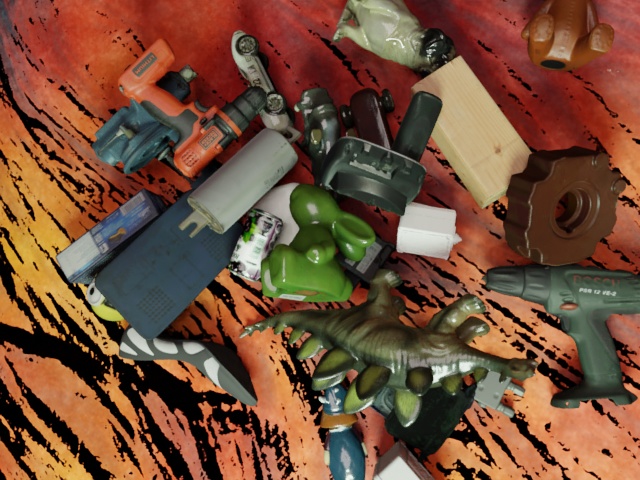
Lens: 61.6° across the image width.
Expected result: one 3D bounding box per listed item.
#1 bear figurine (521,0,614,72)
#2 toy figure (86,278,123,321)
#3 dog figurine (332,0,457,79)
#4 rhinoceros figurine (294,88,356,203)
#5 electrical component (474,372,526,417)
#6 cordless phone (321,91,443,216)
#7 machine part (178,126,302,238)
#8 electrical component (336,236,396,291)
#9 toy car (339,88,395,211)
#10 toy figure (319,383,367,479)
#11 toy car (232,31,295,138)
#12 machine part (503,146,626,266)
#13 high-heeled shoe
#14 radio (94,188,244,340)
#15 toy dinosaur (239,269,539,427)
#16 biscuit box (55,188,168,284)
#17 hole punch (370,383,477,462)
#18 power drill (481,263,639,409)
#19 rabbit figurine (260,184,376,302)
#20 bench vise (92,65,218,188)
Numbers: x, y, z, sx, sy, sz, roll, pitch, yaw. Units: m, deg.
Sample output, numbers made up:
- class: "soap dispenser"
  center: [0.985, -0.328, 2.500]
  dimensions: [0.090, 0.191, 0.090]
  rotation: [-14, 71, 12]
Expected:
- class: "bear figurine"
  center: [0.385, -0.361, 0.809]
  dimensions: [0.120, 0.132, 0.195]
  rotation: [17, 92, 10]
- class: "toy figure"
  center: [-0.314, 0.060, 0.912]
  dimensions: [0.180, 0.082, 0.089]
  rotation: [-42, 103, -3]
- class: "dog figurine"
  center: [0.133, -0.351, 0.882]
  dimensions: [0.190, 0.121, 0.172]
  rotation: [24, 58, -12]
- class: "rhinoceros figurine"
  center: [0.011, -0.152, 0.867]
  dimensions: [0.073, 0.112, 0.190]
  rotation: [-12, 93, -11]
- class: "electrical component"
  center: [0.257, 0.222, 0.811]
  dimensions: [0.094, 0.021, 0.063]
  rotation: [27, 89, 13]
- class: "cordless phone"
  center: [0.095, -0.138, 0.778]
  dimensions: [0.146, 0.089, 0.184]
  rotation: [19, 99, -13]
- class: "machine part"
  center: [-0.116, -0.092, 0.825]
  dimensions: [0.079, 0.079, 0.243]
  rotation: [40, 70, 13]
- class: "electrical component"
  center: [0.061, 0.038, 0.860]
  dimensions: [0.075, 0.047, 0.119]
  rotation: [39, 90, 14]
- class: "toy car"
  center: [0.095, -0.147, 0.872]
  dimensions: [0.089, 0.053, 0.202]
  rotation: [-18, 85, 18]
- class: "toy figure"
  center: [0.031, 0.296, 0.827]
  dimensions: [0.058, 0.064, 0.154]
  rotation: [-25, 70, 45]
- class: "toy car"
  center: [-0.098, -0.263, 0.914]
  dimensions: [0.056, 0.073, 0.201]
  rotation: [-27, 79, 6]
- class: "machine part"
  center: [0.346, -0.047, 0.763]
  dimensions: [0.179, 0.056, 0.179]
  rotation: [-6, 111, -17]
- class: "high-heeled shoe"
  center: [-0.224, 0.212, 0.878]
  dimensions: [0.145, 0.086, 0.249]
  rotation: [-46, 73, 6]
- class: "radio"
  center: [-0.232, 0.034, 0.849]
  dimensions: [0.131, 0.073, 0.229]
  rotation: [46, 71, -10]
- class: "toy dinosaur"
  center: [0.071, 0.142, 0.767]
  dimensions: [0.472, 0.105, 0.198]
  rotation: [7, 48, 45]
- class: "biscuit box"
  center: [-0.356, -0.005, 0.938]
  dimensions: [0.203, 0.062, 0.059]
  rotation: [-36, 77, 4]
- class: "hole punch"
  center: [0.147, 0.242, 0.805]
  dimensions: [0.115, 0.092, 0.142]
  rotation: [36, 87, -22]
- class: "power drill"
  center: [0.361, 0.135, 0.779]
  dimensions: [0.232, 0.086, 0.207]
  rotation: [-4, 75, 8]
- class: "rabbit figurine"
  center: [-0.002, -0.002, 0.779]
  dimensions: [0.159, 0.121, 0.170]
  rotation: [6, 72, -7]
- class: "bench vise"
  center: [-0.255, -0.174, 0.918]
  dimensions: [0.223, 0.129, 0.240]
  rotation: [-44, 98, -6]
